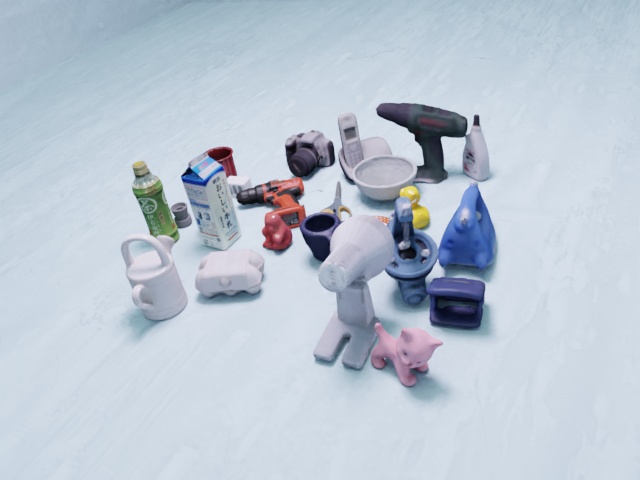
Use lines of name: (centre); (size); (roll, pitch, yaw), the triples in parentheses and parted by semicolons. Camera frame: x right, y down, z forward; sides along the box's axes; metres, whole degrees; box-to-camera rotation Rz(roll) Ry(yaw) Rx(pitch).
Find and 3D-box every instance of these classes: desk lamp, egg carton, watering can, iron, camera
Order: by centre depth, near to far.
desk lamp: (0.059, 0.086, 1.050); (0.117, 0.214, 0.203); (7, 39, 22)
watering can: (-0.352, 0.061, 1.199); (0.101, 0.194, 0.172); (-13, 36, -5)
iron: (0.323, -0.052, 1.239); (0.118, 0.142, 0.258); (4, 38, 19)
egg carton: (-0.196, 0.074, 1.251); (0.150, 0.069, 0.107); (-5, 36, 6)
camera: (-0.047, -0.247, 1.630); (0.142, 0.101, 0.137); (12, 41, 27)

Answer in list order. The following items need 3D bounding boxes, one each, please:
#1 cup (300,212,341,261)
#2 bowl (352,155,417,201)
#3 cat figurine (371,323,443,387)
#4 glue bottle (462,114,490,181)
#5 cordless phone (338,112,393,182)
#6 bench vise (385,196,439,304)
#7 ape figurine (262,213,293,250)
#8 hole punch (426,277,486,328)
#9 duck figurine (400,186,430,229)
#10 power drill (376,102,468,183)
cup: (0.012, 0.005, 1.275); (0.092, 0.095, 0.117); (-22, 37, -16)
bowl: (0.167, -0.149, 1.466); (0.167, 0.075, 0.167); (-6, 36, 5)
cat figurine: (0.145, 0.182, 0.980); (0.127, 0.118, 0.067); (23, 47, 37)
glue bottle: (0.394, -0.239, 1.451); (0.037, 0.173, 0.078); (-25, 38, -20)
cordless phone: (0.117, -0.261, 1.537); (0.148, 0.185, 0.094); (-22, 37, -16)
bench vise: (0.156, -0.008, 1.150); (0.121, 0.220, 0.206); (-20, 37, -13)
ape figurine: (-0.105, -0.023, 1.343); (0.076, 0.092, 0.077); (-14, 36, -6)
hole punch: (0.257, 0.102, 1.087); (0.108, 0.091, 0.101); (3, 38, 18)
duck figurine: (0.218, -0.083, 1.355); (0.077, 0.086, 0.104); (-17, 36, -10)
power drill: (0.262, -0.254, 1.473); (0.229, 0.209, 0.076); (3, 38, 18)
